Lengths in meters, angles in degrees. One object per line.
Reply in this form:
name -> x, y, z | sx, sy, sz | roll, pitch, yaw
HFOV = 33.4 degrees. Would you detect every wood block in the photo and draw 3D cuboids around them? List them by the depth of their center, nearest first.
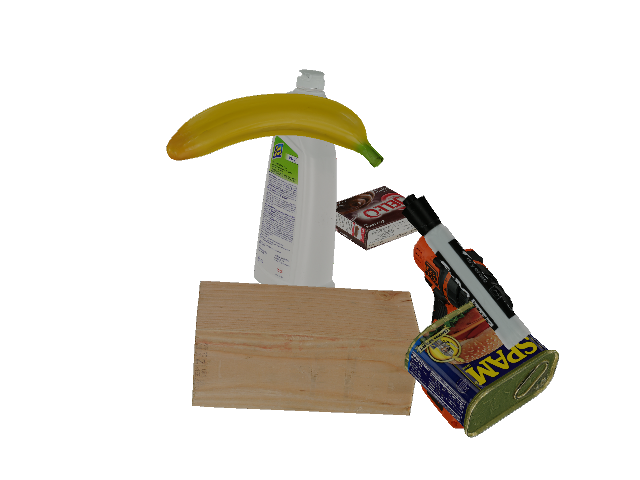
wood block -> -0.016, 0.103, 1.020 | 0.206, 0.090, 0.091 | 3, 28, -5

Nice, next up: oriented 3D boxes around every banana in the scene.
banana -> -0.041, -0.100, 0.940 | 0.197, 0.069, 0.037 | -1, -42, -19

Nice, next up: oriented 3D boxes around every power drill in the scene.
power drill -> 0.152, 0.102, 1.134 | 0.057, 0.188, 0.184 | -8, 24, -13

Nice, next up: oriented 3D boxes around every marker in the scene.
marker -> 0.094, 0.019, 0.707 | 0.020, 0.121, 0.020 | -35, -11, -8

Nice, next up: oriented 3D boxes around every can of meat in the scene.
can of meat -> 0.134, 0.103, 0.899 | 0.102, 0.057, 0.084 | -27, 51, -27

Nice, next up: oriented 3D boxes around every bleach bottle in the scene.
bleach bottle -> -0.019, -0.064, 1.204 | 0.067, 0.251, 0.103 | -8, 23, -40

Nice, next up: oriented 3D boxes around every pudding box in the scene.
pudding box -> 0.079, -0.033, 1.521 | 0.113, 0.039, 0.090 | -22, 36, -32
